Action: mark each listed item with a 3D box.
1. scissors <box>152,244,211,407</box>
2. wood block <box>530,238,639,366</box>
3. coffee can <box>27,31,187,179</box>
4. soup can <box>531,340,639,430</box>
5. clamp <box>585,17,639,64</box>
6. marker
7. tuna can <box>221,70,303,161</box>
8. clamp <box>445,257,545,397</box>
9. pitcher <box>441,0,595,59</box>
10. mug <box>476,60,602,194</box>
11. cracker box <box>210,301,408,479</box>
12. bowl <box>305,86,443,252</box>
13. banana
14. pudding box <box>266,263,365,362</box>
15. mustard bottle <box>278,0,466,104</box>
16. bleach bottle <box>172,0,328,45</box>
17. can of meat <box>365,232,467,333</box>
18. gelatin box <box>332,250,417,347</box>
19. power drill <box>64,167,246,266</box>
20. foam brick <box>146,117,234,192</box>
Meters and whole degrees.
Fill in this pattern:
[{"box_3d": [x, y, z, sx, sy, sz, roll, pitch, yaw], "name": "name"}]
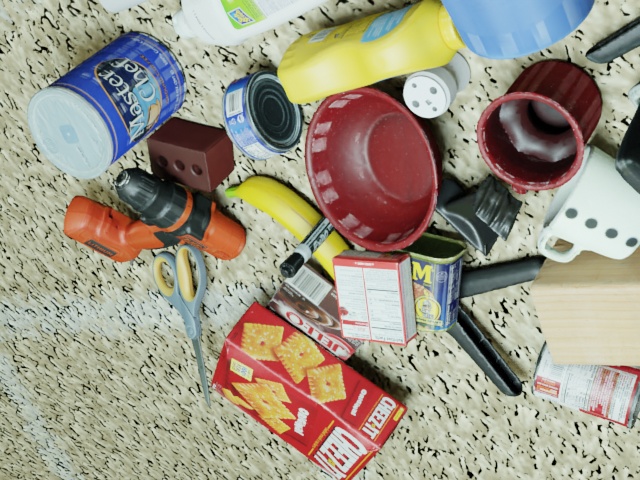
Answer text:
[{"box_3d": [-0.168, 0.099, 1.308, 0.096, 0.016, 0.202, 13, 109, 39], "name": "scissors"}, {"box_3d": [0.306, 0.051, 0.948, 0.206, 0.090, 0.090, -3, 121, 36], "name": "wood block"}, {"box_3d": [-0.219, -0.142, 1.111, 0.103, 0.140, 0.103, 18, 131, 21], "name": "coffee can"}, {"box_3d": [0.268, 0.138, 1.057, 0.102, 0.068, 0.068, 17, 131, 23], "name": "soup can"}, {"box_3d": [0.275, -0.200, 0.813, 0.172, 0.039, 0.120, -4, 126, 32], "name": "clamp"}, {"box_3d": [-0.007, 0.001, 1.095, 0.020, 0.121, 0.020, 18, 131, 21], "name": "marker"}, {"box_3d": [-0.056, -0.124, 1.057, 0.034, 0.086, 0.086, -15, 114, 38], "name": "tuna can"}, {"box_3d": [0.136, 0.054, 1.100, 0.210, 0.036, 0.165, 27, 125, 19], "name": "clamp"}, {"box_3d": [0.116, -0.262, 0.772, 0.242, 0.149, 0.145, 58, 176, -34], "name": "pitcher"}, {"box_3d": [0.190, -0.093, 0.920, 0.093, 0.081, 0.117, 21, 132, 19], "name": "mug"}, {"box_3d": [-0.022, 0.186, 1.257, 0.214, 0.072, 0.164, 35, 151, 6], "name": "cracker box"}, {"box_3d": [0.062, -0.073, 1.022, 0.162, 0.055, 0.162, 20, 120, 38], "name": "bowl"}, {"box_3d": [-0.016, -0.010, 1.157, 0.198, 0.037, 0.070, 40, 160, 4], "name": "banana"}, {"box_3d": [0.001, 0.084, 1.200, 0.113, 0.039, 0.090, 40, 150, 3], "name": "pudding box"}, {"box_3d": [0.060, -0.172, 0.935, 0.192, 0.096, 0.058, -10, 115, 38], "name": "mustard bottle"}, {"box_3d": [-0.053, -0.247, 0.978, 0.251, 0.068, 0.102, -16, 113, 43], "name": "bleach bottle"}, {"box_3d": [0.092, 0.039, 1.066, 0.102, 0.057, 0.084, 14, 115, 28], "name": "can of meat"}, {"box_3d": [0.054, 0.056, 1.042, 0.073, 0.030, 0.089, 4, 111, 31], "name": "gelatin box"}, {"box_3d": [-0.203, -0.023, 1.204, 0.188, 0.057, 0.184, -3, 153, 40], "name": "power drill"}, {"box_3d": [-0.139, -0.093, 1.159, 0.078, 0.051, 0.053, 15, 130, 24], "name": "foam brick"}]
